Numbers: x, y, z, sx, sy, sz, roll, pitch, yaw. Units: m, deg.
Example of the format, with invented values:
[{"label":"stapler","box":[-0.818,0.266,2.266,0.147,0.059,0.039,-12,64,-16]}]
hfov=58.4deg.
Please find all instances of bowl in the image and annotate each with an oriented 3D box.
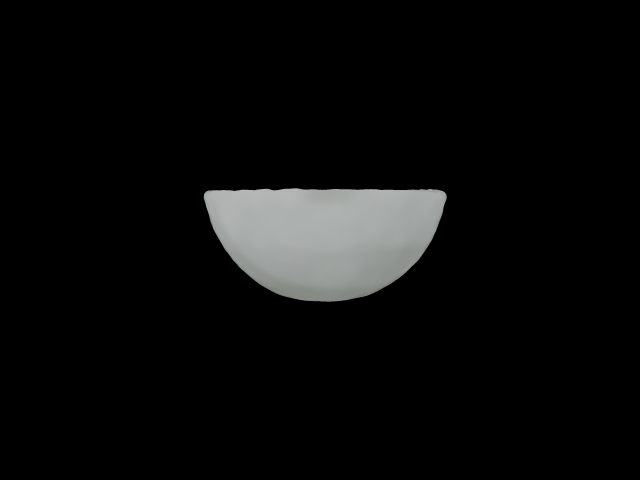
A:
[{"label":"bowl","box":[0.004,0.001,0.400,0.167,0.075,0.167,0,4,0]}]
